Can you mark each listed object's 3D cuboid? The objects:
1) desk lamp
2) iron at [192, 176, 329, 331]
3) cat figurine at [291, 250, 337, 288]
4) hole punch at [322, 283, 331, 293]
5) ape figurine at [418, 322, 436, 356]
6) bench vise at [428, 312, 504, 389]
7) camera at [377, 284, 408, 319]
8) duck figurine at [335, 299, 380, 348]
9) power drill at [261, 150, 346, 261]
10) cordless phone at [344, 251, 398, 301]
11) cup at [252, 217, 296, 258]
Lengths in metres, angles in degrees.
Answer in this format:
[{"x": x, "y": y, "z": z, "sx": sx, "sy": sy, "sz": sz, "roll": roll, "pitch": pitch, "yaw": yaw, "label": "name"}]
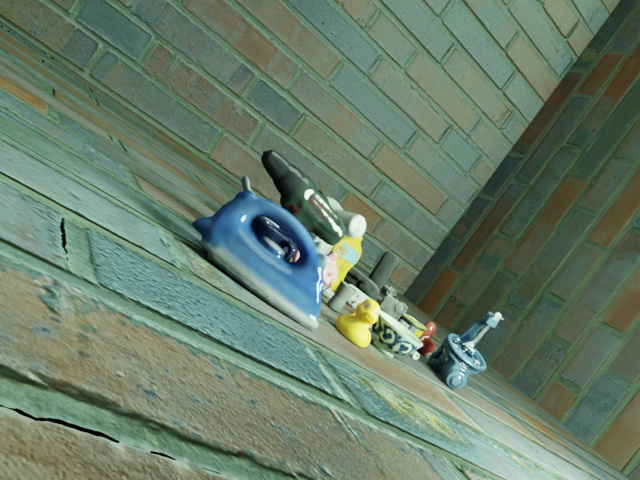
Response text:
[{"x": 0.013, "y": 0.005, "z": 1.447, "sx": 0.118, "sy": 0.213, "sz": 0.202, "roll": 34, "pitch": 3, "yaw": -39, "label": "desk lamp"}, {"x": -0.072, "y": 0.018, "z": 0.938, "sx": 0.258, "sy": 0.141, "sz": 0.119, "roll": 36, "pitch": 3, "yaw": 1, "label": "iron"}, {"x": -0.019, "y": 0.061, "z": 1.109, "sx": 0.128, "sy": 0.117, "sz": 0.067, "roll": 34, "pitch": 4, "yaw": -41, "label": "cat figurine"}, {"x": -0.025, "y": 0.064, "z": 1.270, "sx": 0.101, "sy": 0.091, "sz": 0.108, "roll": 34, "pitch": 4, "yaw": -41, "label": "hole punch"}, {"x": 0.302, "y": 0.278, "z": 1.654, "sx": 0.076, "sy": 0.092, "sz": 0.077, "roll": 34, "pitch": 3, "yaw": -34, "label": "ape figurine"}, {"x": 0.367, "y": 0.258, "z": 1.468, "sx": 0.122, "sy": 0.219, "sz": 0.207, "roll": 35, "pitch": 3, "yaw": -21, "label": "bench vise"}, {"x": 0.214, "y": 0.200, "z": 1.792, "sx": 0.142, "sy": 0.101, "sz": 0.137, "roll": 37, "pitch": 3, "yaw": 26, "label": "camera"}, {"x": 0.082, "y": 0.154, "z": 1.118, "sx": 0.077, "sy": 0.086, "sz": 0.104, "roll": 36, "pitch": 3, "yaw": -5, "label": "duck figurine"}, {"x": -0.071, "y": -0.034, "z": 1.131, "sx": 0.230, "sy": 0.208, "sz": 0.075, "roll": 35, "pitch": 3, "yaw": -21, "label": "power drill"}, {"x": 0.136, "y": 0.097, "z": 1.707, "sx": 0.147, "sy": 0.185, "sz": 0.094, "roll": 37, "pitch": 3, "yaw": 19, "label": "cordless phone"}, {"x": -0.099, "y": 0.021, "z": 1.044, "sx": 0.117, "sy": 0.095, "sz": 0.092, "roll": 38, "pitch": 4, "yaw": 40, "label": "cup"}]
